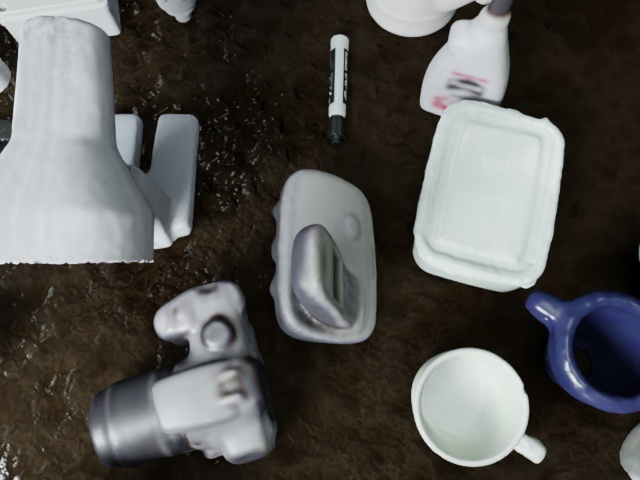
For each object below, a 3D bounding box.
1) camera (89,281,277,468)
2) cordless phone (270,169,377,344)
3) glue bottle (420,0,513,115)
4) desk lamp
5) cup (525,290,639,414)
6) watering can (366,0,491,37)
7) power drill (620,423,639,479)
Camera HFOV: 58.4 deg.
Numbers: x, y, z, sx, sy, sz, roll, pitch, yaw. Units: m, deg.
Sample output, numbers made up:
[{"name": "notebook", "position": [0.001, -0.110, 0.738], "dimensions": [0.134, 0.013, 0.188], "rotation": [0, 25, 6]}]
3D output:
[{"name": "camera", "position": [-0.113, 0.116, 0.457], "dimensions": [0.137, 0.101, 0.143], "rotation": [-16, 73, -5]}, {"name": "cordless phone", "position": [0.004, 0.002, 0.448], "dimensions": [0.094, 0.185, 0.147], "rotation": [-3, 73, -1]}, {"name": "glue bottle", "position": [0.139, -0.163, 0.506], "dimensions": [0.078, 0.173, 0.037], "rotation": [12, 73, 4]}, {"name": "desk lamp", "position": [-0.175, -0.054, 0.450], "dimensions": [0.118, 0.213, 0.203], "rotation": [0, 73, 0]}, {"name": "cup", "position": [0.211, 0.088, 0.470], "dimensions": [0.117, 0.095, 0.092], "rotation": [34, 76, 10]}, {"name": "watering can", "position": [0.106, -0.287, 0.533], "dimensions": [0.172, 0.194, 0.101], "rotation": [33, 76, 10]}, {"name": "power drill", "position": [0.302, 0.163, 0.387], "dimensions": [0.076, 0.208, 0.229], "rotation": [-38, 76, -11]}]
